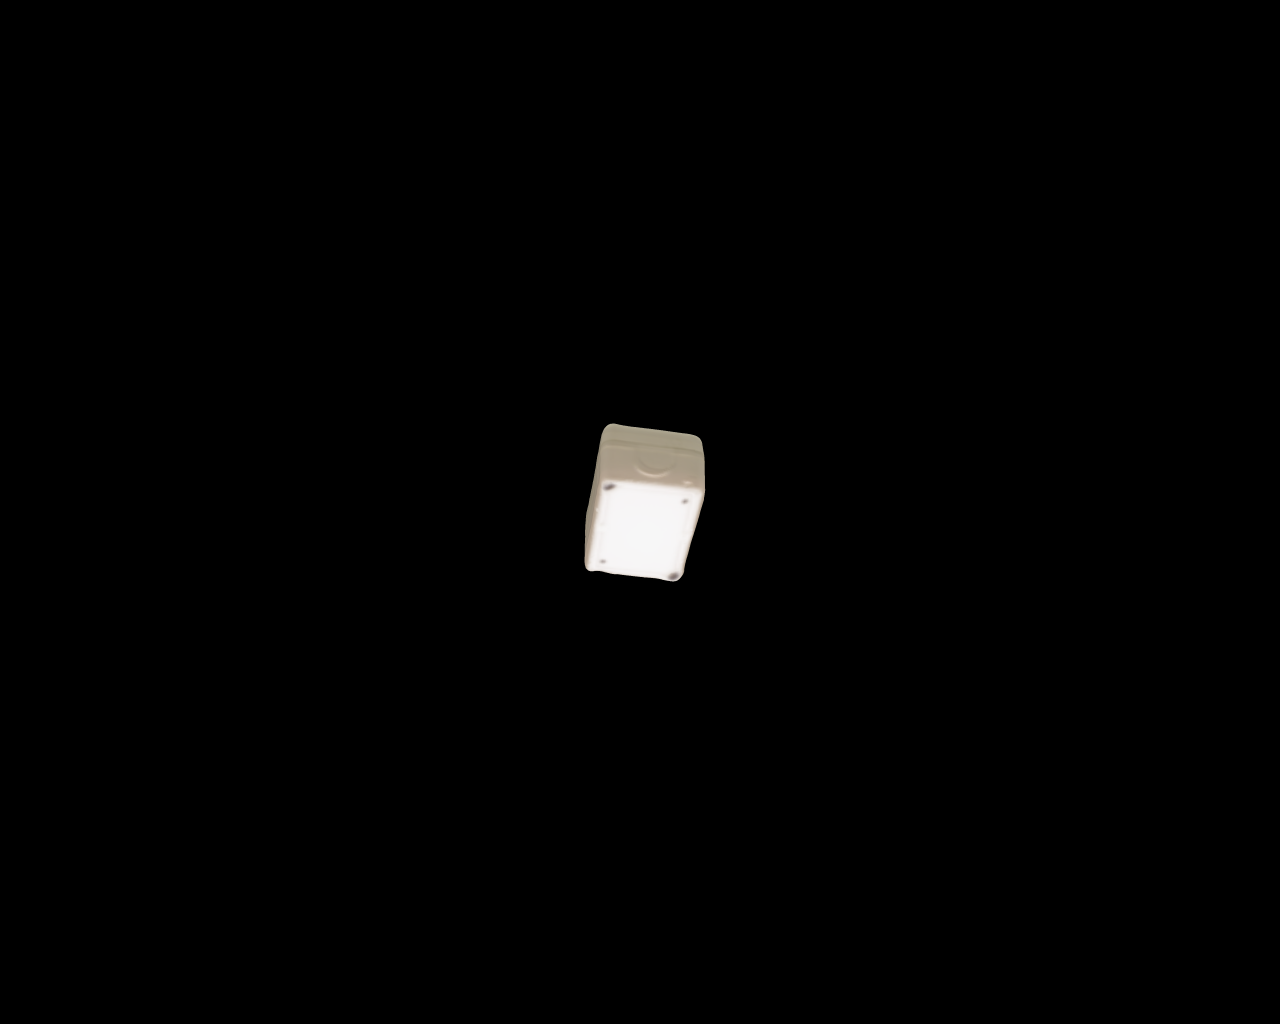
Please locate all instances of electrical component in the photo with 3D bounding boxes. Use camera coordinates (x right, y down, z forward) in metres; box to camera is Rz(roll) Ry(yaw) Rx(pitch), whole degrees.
[{"bbox_3d":[0.001,-0.003,0.650,0.062,0.096,0.061,7,43,-7],"label":"electrical component"}]
